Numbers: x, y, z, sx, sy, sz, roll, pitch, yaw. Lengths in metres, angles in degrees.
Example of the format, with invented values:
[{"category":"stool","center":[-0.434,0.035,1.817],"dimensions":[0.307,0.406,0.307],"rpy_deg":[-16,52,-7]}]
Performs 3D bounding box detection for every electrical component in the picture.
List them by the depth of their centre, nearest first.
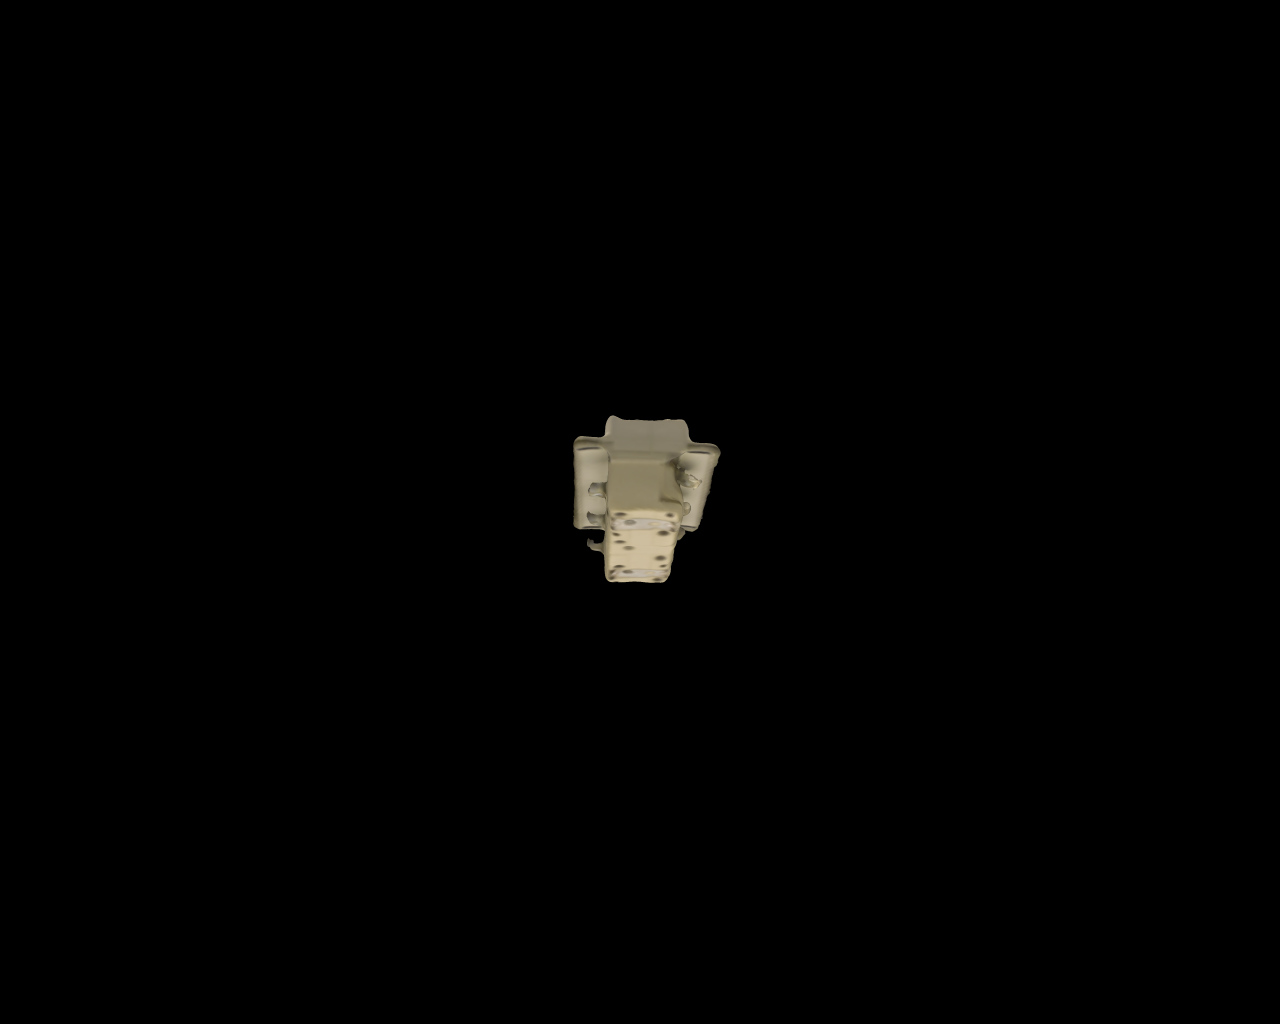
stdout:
[{"category":"electrical component","center":[0.001,-0.003,0.650],"dimensions":[0.079,0.063,0.121],"rpy_deg":[1,-23,-3]}]
